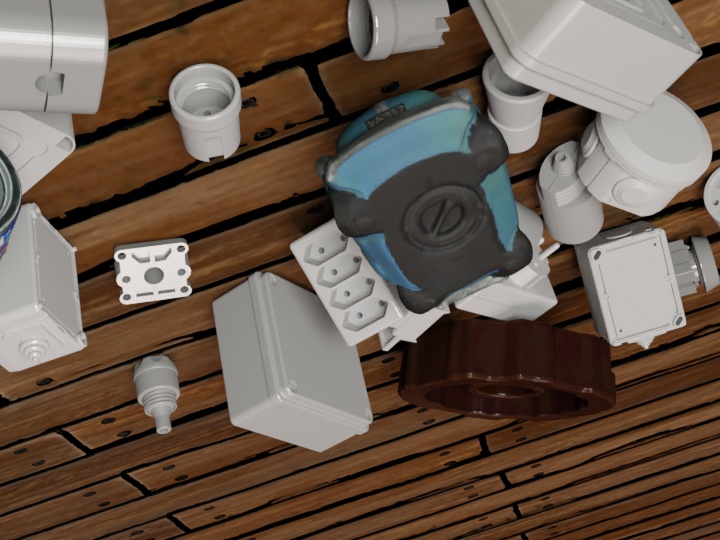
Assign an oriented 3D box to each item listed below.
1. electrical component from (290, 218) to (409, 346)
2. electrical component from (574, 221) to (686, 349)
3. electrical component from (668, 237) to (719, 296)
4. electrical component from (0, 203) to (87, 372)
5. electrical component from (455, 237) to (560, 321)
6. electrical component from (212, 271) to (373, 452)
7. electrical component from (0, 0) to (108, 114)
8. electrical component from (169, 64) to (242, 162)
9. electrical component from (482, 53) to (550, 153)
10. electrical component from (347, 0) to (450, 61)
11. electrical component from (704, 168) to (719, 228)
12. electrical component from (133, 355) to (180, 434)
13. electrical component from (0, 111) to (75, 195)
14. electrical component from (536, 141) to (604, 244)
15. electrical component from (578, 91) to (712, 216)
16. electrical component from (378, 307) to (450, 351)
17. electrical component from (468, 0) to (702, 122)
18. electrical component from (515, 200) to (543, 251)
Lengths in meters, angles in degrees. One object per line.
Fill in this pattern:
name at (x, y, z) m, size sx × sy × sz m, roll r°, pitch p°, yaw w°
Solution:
electrical component at (0.000, 0.000, 0.769) m, size 0.047 × 0.083 × 0.076 m, roll -29°, pitch -177°, yaw 20°
electrical component at (0.214, 0.015, 0.854) m, size 0.062 × 0.096 × 0.061 m, roll -16°, pitch -170°, yaw 0°
electrical component at (0.269, 0.000, 0.904) m, size 0.055 × 0.048 × 0.066 m, roll -16°, pitch 148°, yaw 14°
electrical component at (-0.215, 0.018, 0.672) m, size 0.061 × 0.096 × 0.061 m, roll -19°, pitch 148°, yaw 5°
electrical component at (0.121, -0.001, 0.835) m, size 0.083 × 0.047 × 0.076 m, roll 15°, pitch 136°, yaw -39°
electrical component at (-0.051, 0.071, 0.812) m, size 0.056 × 0.108 × 0.109 m, roll -31°, pitch 145°, yaw 25°
electrical component at (-0.152, -0.120, 0.492) m, size 0.059 × 0.095 × 0.053 m, roll -1°, pitch 144°, yaw -23°
electrical component at (-0.088, -0.089, 0.620) m, size 0.040 × 0.040 × 0.046 m, roll -11°, pitch 153°, yaw -8°
electrical component at (0.098, -0.104, 0.677) m, size 0.044 × 0.044 × 0.065 m, roll -14°, pitch 152°, yaw -4°
electrical component at (0.021, -0.138, 0.594) m, size 0.046 × 0.040 × 0.040 m, roll -10°, pitch 148°, yaw -21°
electrical component at (0.299, -0.051, 0.832) m, size 0.055 × 0.055 × 0.047 m, roll -27°, pitch 150°, yaw 17°
electrical component at (-0.159, 0.100, 0.852) m, size 0.035 × 0.061 × 0.035 m, roll -11°, pitch 147°, yaw -7°
electrical component at (-0.212, -0.087, 0.551) m, size 0.078 × 0.057 × 0.113 m, roll -34°, pitch 144°, yaw 25°
electrical component at (0.148, -0.057, 0.766) m, size 0.043 × 0.043 × 0.081 m, roll -20°, pitch 147°, yaw 6°
electrical component at (0.188, -0.080, 0.717) m, size 0.080 × 0.080 × 0.051 m, roll -2°, pitch 150°, yaw -21°
electrical component at (0.028, 0.023, 0.837) m, size 0.064 × 0.042 × 0.081 m, roll 14°, pitch 137°, yaw -33°
electrical component at (0.125, -0.137, 0.603) m, size 0.113 × 0.078 × 0.057 m, roll 12°, pitch 135°, yaw -36°
electrical component at (0.099, -0.039, 0.775) m, size 0.044 × 0.044 × 0.065 m, roll -29°, pitch 140°, yaw 20°
